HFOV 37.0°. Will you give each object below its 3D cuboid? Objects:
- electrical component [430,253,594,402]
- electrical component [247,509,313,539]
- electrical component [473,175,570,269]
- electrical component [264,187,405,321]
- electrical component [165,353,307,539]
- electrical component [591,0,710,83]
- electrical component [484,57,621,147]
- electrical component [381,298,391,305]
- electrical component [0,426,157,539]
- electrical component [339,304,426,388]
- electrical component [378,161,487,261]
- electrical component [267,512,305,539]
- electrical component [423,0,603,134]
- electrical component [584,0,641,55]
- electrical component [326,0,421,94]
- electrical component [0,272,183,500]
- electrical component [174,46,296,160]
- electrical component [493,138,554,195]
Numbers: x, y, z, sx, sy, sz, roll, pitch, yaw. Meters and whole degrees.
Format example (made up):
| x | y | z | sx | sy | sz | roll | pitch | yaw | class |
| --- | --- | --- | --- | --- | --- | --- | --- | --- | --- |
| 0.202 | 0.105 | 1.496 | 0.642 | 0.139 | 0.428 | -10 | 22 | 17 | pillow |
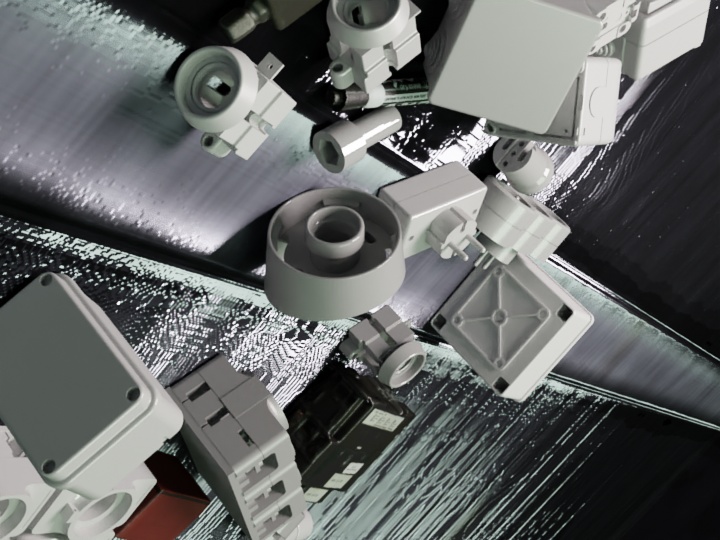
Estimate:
| x | y | z | sx | sy | sz | roll | pitch | yaw | class |
| --- | --- | --- | --- | --- | --- | --- | --- | --- | --- |
| 0.142 | 0.048 | 1.010 | 0.108 | 0.108 | 0.056 | -51 | 149 | 13 | electrical component |
| -0.078 | 0.261 | 1.086 | 0.065 | 0.044 | 0.044 | -3 | 132 | -58 | electrical component |
| 0.127 | -0.030 | 0.942 | 0.073 | 0.052 | 0.138 | -51 | 152 | 14 | electrical component |
| -0.018 | -0.009 | 0.737 | 0.099 | 0.099 | 0.064 | -29 | 143 | -25 | electrical component |
| -0.092 | 0.142 | 0.849 | 0.062 | 0.089 | 0.150 | -34 | 151 | -18 | electrical component |
| 0.211 | -0.191 | 0.814 | 0.096 | 0.062 | 0.061 | -31 | 139 | -26 | electrical component |
| 0.137 | -0.127 | 0.787 | 0.061 | 0.096 | 0.061 | -11 | 109 | -47 | electrical component |
| 0.000 | 0.000 | 0.805 | 0.043 | 0.062 | 0.043 | -32 | 150 | -21 | electrical component |
| -0.236 | 0.164 | 0.720 | 0.105 | 0.060 | 0.186 | -51 | 151 | 14 | electrical component |
| 0.025 | 0.069 | 0.940 | 0.066 | 0.055 | 0.048 | -32 | 150 | -21 | electrical component |
| 0.064 | -0.035 | 0.827 | 0.083 | 0.075 | 0.047 | -23 | 146 | -34 | electrical component |
| -0.086 | 0.233 | 1.023 | 0.047 | 0.055 | 0.055 | -44 | 153 | -7 | electrical component |
| 0.097 | -0.147 | 0.708 | 0.100 | 0.048 | 0.099 | 13 | 126 | -17 | electrical component |
| 0.157 | -0.188 | 0.753 | 0.081 | 0.064 | 0.042 | -34 | 152 | -19 | electrical component |
| 0.006 | -0.143 | 0.637 | 0.066 | 0.048 | 0.055 | -39 | 160 | -9 | electrical component |
| -0.167 | 0.066 | 0.620 | 0.078 | 0.113 | 0.057 | -41 | 155 | -6 | electrical component |
| -0.072 | -0.096 | 0.598 | 0.066 | 0.048 | 0.055 | -47 | 160 | 7 | electrical component |
| 0.134 | -0.088 | 0.887 | 0.040 | 0.040 | 0.046 | -48 | 147 | 7 | electrical component |
